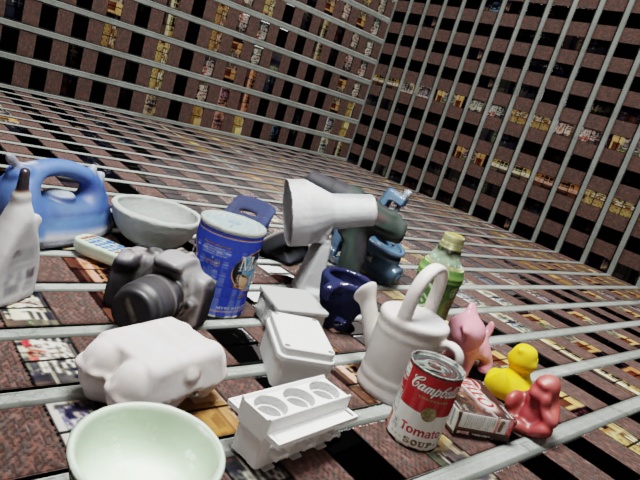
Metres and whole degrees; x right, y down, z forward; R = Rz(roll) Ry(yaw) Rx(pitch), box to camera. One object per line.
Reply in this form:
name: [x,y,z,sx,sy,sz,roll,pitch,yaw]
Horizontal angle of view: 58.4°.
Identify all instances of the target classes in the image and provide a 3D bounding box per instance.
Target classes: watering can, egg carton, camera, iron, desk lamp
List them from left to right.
iron: [-0.433,-0.075,0.962,0.118,0.141,0.259,23,15,20]
camera: [-0.229,0.063,0.770,0.143,0.101,0.137,20,14,10]
egg carton: [-0.175,0.137,0.614,0.107,0.069,0.151,25,16,28]
desk lamp: [0.010,0.004,1.055,0.204,0.213,0.117,13,15,-17]
watering can: [0.119,0.118,0.789,0.172,0.194,0.101,21,14,13]

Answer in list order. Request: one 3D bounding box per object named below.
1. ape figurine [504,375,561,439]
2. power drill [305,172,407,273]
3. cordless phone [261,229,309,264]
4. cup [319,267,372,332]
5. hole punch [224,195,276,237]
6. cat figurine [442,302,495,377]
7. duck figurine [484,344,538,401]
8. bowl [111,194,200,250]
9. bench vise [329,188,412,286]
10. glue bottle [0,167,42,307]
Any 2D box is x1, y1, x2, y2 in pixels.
ape figurine: [0.306,0.230,0.804,0.076,0.092,0.077,11,15,-24]
power drill: [0.052,-0.011,1.174,0.229,0.208,0.075,18,14,0]
cordless phone: [-0.052,-0.049,1.241,0.094,0.185,0.148,22,15,18]
cup: [0.029,0.104,0.940,0.091,0.095,0.118,24,15,25]
hole punch: [-0.162,-0.045,1.287,0.108,0.091,0.101,19,14,7]
cat figurine: [0.248,0.161,0.943,0.128,0.118,0.067,4,19,-43]
duck figurine: [0.313,0.207,0.912,0.105,0.086,0.077,3,20,-45]
bowl: [-0.308,-0.025,1.064,0.167,0.075,0.167,17,14,-4]
bench vise: [0.111,-0.028,1.289,0.207,0.220,0.122,20,14,10]
glue bottle: [-0.374,-0.006,0.703,0.037,0.173,0.078,20,14,9]
